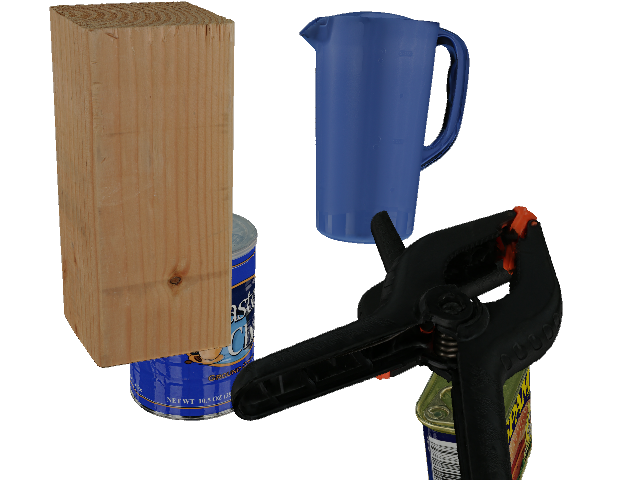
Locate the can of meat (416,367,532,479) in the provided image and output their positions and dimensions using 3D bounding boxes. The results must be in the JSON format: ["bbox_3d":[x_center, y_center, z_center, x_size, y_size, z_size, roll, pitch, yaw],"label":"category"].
[{"bbox_3d":[0.103,0.121,0.688,0.058,0.084,0.102,6,33,23],"label":"can of meat"}]

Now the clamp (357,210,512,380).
[{"bbox_3d":[0.083,0.043,0.944,0.165,0.036,0.209,17,40,26],"label":"clamp"}]

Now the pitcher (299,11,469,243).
[{"bbox_3d":[0.065,-0.123,1.157,0.149,0.243,0.144,9,12,28],"label":"pitcher"}]

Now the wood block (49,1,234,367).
[{"bbox_3d":[-0.110,-0.038,0.664,0.090,0.206,0.090,-8,23,-25],"label":"wood block"}]

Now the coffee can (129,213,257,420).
[{"bbox_3d":[-0.103,0.057,0.852,0.103,0.140,0.103,2,23,-1],"label":"coffee can"}]

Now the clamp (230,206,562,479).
[{"bbox_3d":[0.059,0.048,0.450,0.120,0.039,0.171,35,54,23],"label":"clamp"}]
